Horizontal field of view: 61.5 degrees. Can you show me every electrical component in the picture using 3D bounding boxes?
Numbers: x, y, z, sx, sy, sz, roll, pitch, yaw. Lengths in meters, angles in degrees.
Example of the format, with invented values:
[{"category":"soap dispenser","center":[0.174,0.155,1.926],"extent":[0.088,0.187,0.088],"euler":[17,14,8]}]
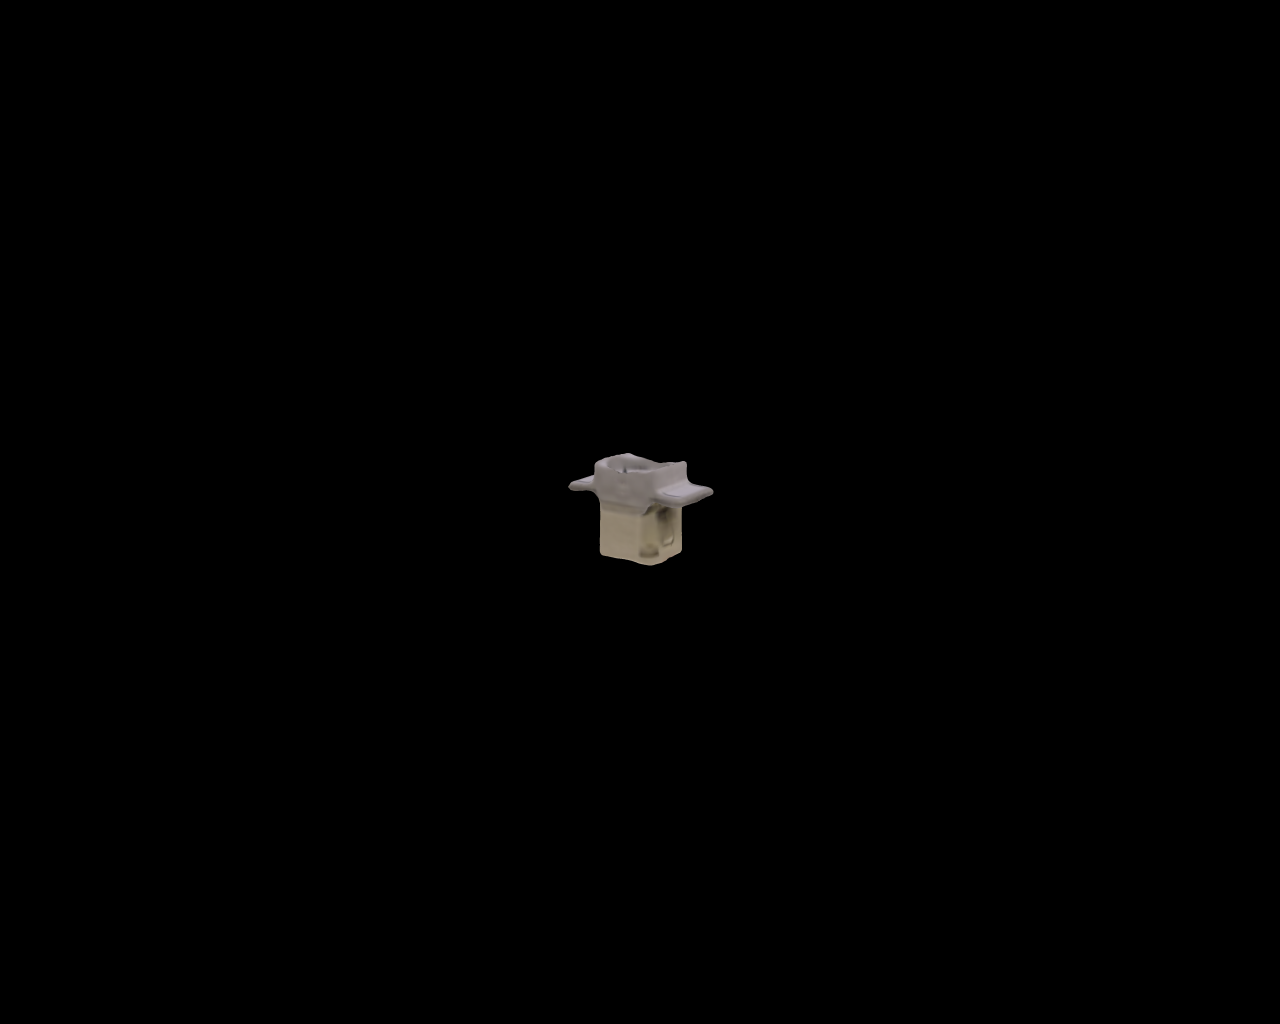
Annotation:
[{"category":"electrical component","center":[0.001,-0.003,0.650],"extent":[0.081,0.063,0.042],"euler":[10,18,33]}]
